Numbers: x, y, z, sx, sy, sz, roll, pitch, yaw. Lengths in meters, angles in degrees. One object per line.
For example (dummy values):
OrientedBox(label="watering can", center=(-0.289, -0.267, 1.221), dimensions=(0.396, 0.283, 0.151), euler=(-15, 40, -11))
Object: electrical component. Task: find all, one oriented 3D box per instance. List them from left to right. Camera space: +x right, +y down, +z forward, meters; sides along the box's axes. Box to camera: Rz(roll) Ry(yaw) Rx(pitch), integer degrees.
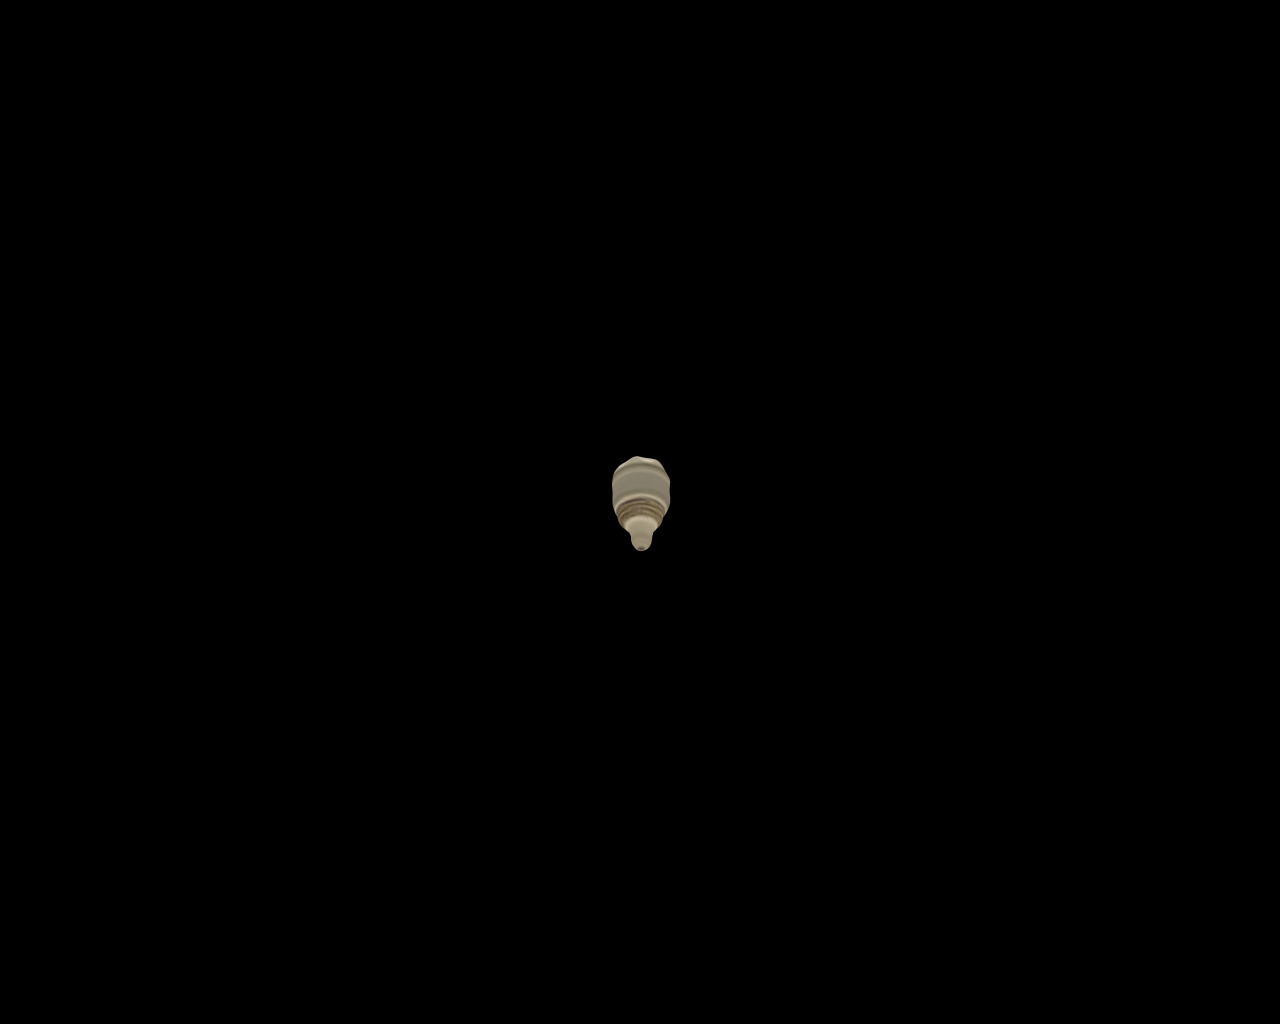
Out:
OrientedBox(label="electrical component", center=(0.001, -0.003, 0.650), dimensions=(0.035, 0.061, 0.035), euler=(0, -36, 0))
